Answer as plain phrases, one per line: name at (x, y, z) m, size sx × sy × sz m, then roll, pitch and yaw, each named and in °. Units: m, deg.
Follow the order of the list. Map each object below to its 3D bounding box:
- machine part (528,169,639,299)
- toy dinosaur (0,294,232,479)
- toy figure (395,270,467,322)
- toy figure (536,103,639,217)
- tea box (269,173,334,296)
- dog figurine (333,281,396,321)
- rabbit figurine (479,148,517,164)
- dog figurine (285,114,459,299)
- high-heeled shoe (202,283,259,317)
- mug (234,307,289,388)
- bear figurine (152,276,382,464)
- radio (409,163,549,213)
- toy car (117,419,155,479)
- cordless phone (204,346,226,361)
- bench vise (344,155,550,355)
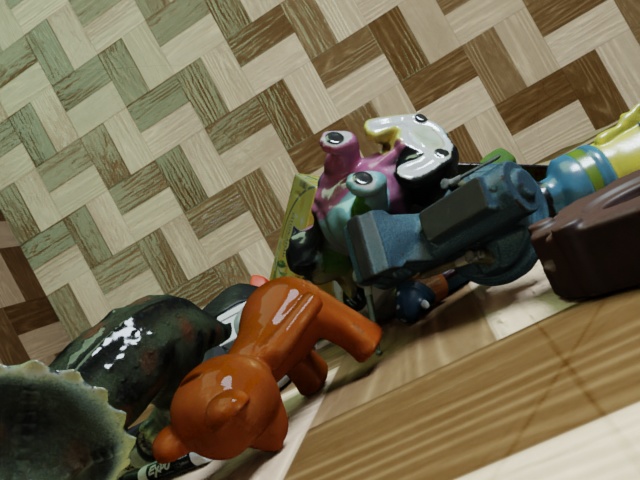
machine part at (0.249, -0.021, 0.399) m, size 0.179 × 0.056 × 0.179 m, roll -27°, pitch -1°, yaw -1°
toy dinosaur at (-0.164, 0.117, 0.457) m, size 0.192 × 0.131 × 0.405 m, roll -56°, pitch -2°, yaw 33°
toy figure at (0.136, 0.048, 0.650) m, size 0.154 × 0.058 × 0.064 m, roll -30°, pitch -32°, yaw -39°
toy figure at (0.322, -0.073, 0.596) m, size 0.180 × 0.089 × 0.082 m, roll -27°, pitch -31°, yaw 5°
tea box at (-0.002, -0.002, 0.765) m, size 0.098 × 0.169 × 0.068 m, roll 1°, pitch 22°, yaw -32°
dog figurine at (0.121, 0.053, 0.754) m, size 0.190 × 0.121 × 0.172 m, roll 19°, pitch -78°, yaw -42°
rabbit figurine at (0.280, -0.055, 0.932) m, size 0.170 × 0.121 × 0.159 m, roll -44°, pitch -5°, yaw 1°
dog figurine at (0.054, -0.028, 0.639) m, size 0.191 × 0.109 × 0.219 m, roll -18°, pitch -36°, yaw -22°
high-heeled shoe at (-0.090, 0.134, 0.859) m, size 0.249 × 0.145 × 0.086 m, roll -33°, pitch 18°, yaw 6°
mug at (-0.068, 0.135, 0.665) m, size 0.081 × 0.109 × 0.107 m, roll -25°, pitch 13°, yaw 17°
bear figurine at (-0.038, 0.119, 0.454) m, size 0.120 × 0.132 × 0.196 m, roll -42°, pitch 13°, yaw 29°
radio at (0.215, -0.062, 0.722) m, size 0.230 × 0.073 × 0.131 m, roll 4°, pitch 2°, yaw 8°
toy car at (-0.206, 0.235, 0.612) m, size 0.202 × 0.056 × 0.073 m, roll -31°, pitch 4°, yaw 24°
cordless phone at (-0.187, 0.224, 0.703) m, size 0.184 × 0.088 × 0.146 m, roll -41°, pitch 6°, yaw -26°
bench vise at (0.151, 0.004, 0.555) m, size 0.240 × 0.129 × 0.223 m, roll 4°, pitch -39°, yaw -39°
